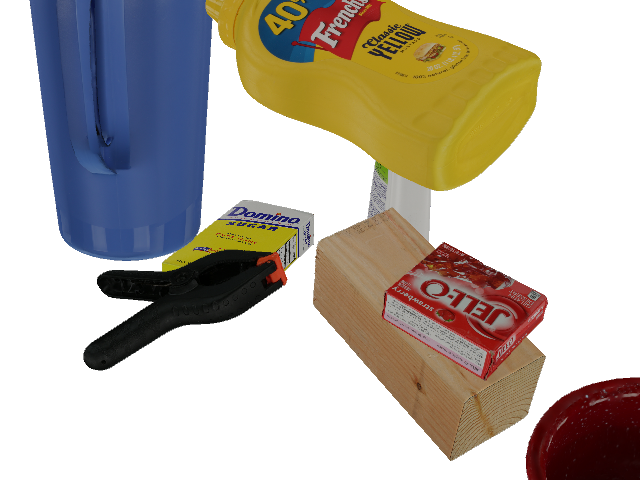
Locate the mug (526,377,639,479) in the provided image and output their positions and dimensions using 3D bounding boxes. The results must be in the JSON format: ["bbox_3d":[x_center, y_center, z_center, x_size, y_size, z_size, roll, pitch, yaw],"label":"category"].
[{"bbox_3d":[0.127,0.110,0.372,0.117,0.081,0.093,5,37,8],"label":"mug"}]

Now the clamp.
[{"bbox_3d":[-0.114,0.051,0.863,0.171,0.039,0.120,-13,38,14],"label":"clamp"}]

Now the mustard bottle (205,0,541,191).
[{"bbox_3d":[0.013,-0.097,0.569,0.192,0.058,0.096,29,53,29],"label":"mustard bottle"}]

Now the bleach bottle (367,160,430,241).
[{"bbox_3d":[0.094,-0.066,1.223,0.068,0.251,0.103,-3,23,-16],"label":"bleach bottle"}]

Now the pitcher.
[{"bbox_3d":[-0.143,-0.108,0.763,0.149,0.243,0.145,-18,32,-36],"label":"pitcher"}]

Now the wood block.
[{"bbox_3d":[0.088,0.078,0.941,0.090,0.091,0.206,-25,52,-25],"label":"wood block"}]

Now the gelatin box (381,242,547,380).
[{"bbox_3d":[0.099,0.046,0.733,0.089,0.030,0.073,30,46,27],"label":"gelatin box"}]

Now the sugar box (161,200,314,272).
[{"bbox_3d":[-0.083,0.012,1.135,0.093,0.048,0.176,12,31,20],"label":"sugar box"}]
